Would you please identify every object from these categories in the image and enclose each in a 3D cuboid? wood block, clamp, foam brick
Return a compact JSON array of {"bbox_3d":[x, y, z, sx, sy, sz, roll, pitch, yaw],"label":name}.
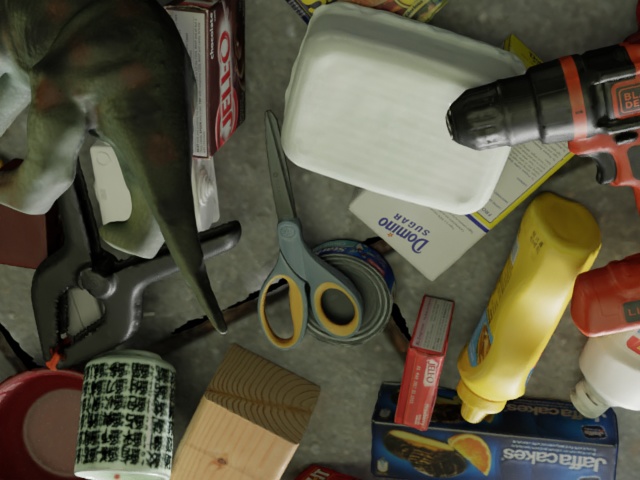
[{"bbox_3d":[-0.088,0.210,0.951,0.091,0.090,0.206,27,118,0],"label":"wood block"},{"bbox_3d":[-0.182,0.017,0.855,0.164,0.036,0.210,36,117,-7],"label":"clamp"},{"bbox_3d":[-0.242,-0.022,0.895,0.051,0.053,0.078,8,118,9],"label":"foam brick"}]

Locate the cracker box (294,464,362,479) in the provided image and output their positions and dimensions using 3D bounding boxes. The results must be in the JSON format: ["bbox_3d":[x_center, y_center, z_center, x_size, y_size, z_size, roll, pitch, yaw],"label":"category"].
[{"bbox_3d":[0.068,0.300,0.922,0.214,0.072,0.164,9,120,42],"label":"cracker box"}]

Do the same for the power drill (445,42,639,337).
[{"bbox_3d":[0.185,-0.032,0.683,0.184,0.057,0.187,-11,117,10],"label":"power drill"}]

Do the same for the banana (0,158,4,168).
[{"bbox_3d":[-0.339,-0.005,0.933,0.198,0.037,0.069,-24,109,22],"label":"banana"}]

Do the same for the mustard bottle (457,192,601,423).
[{"bbox_3d":[0.151,0.064,0.822,0.058,0.096,0.192,20,118,-1],"label":"mustard bottle"}]

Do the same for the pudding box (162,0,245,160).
[{"bbox_3d":[-0.084,-0.127,0.786,0.039,0.090,0.113,5,116,11],"label":"pudding box"}]

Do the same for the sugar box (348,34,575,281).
[{"bbox_3d":[0.113,-0.058,0.801,0.093,0.048,0.176,41,120,-10],"label":"sugar box"}]

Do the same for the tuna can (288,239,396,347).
[{"bbox_3d":[0.019,0.043,0.877,0.086,0.033,0.086,5,116,10],"label":"tuna can"}]

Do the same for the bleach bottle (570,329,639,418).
[{"bbox_3d":[0.292,0.057,0.808,0.102,0.068,0.251,37,120,-7],"label":"bleach bottle"}]

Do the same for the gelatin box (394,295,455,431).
[{"bbox_3d":[0.085,0.098,0.857,0.030,0.089,0.073,12,117,7],"label":"gelatin box"}]

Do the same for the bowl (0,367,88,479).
[{"bbox_3d":[-0.236,0.187,0.978,0.162,0.055,0.162,0,100,1],"label":"bowl"}]

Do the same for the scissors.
[{"bbox_3d":[-0.005,0.001,0.833,0.096,0.016,0.202,11,117,7],"label":"scissors"}]

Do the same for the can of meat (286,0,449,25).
[{"bbox_3d":[0.034,-0.178,0.755,0.102,0.057,0.084,-36,106,26],"label":"can of meat"}]

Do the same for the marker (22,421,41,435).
[{"bbox_3d":[-0.268,0.181,1.017,0.121,0.020,0.020,35,118,-5],"label":"marker"}]

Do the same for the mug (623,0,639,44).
[{"bbox_3d":[0.252,-0.125,0.718,0.082,0.093,0.117,-20,91,26],"label":"mug"}]
